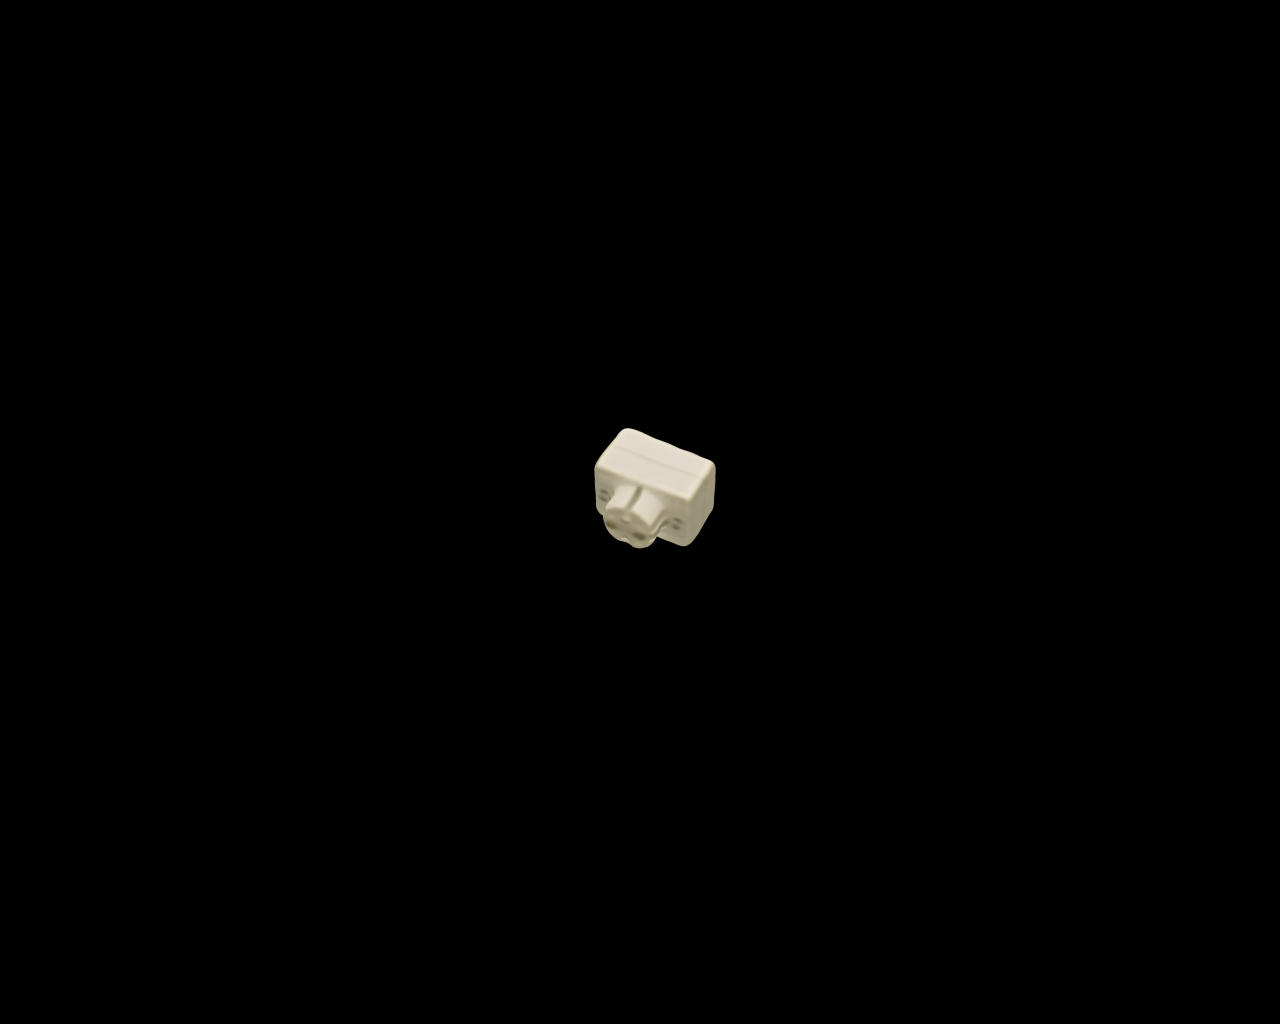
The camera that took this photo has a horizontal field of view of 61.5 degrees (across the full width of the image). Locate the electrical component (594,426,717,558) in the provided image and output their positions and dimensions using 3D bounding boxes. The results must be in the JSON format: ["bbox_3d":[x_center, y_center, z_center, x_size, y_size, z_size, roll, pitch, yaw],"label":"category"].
[{"bbox_3d":[0.001,-0.003,0.650,0.066,0.077,0.047,22,-38,18],"label":"electrical component"}]
